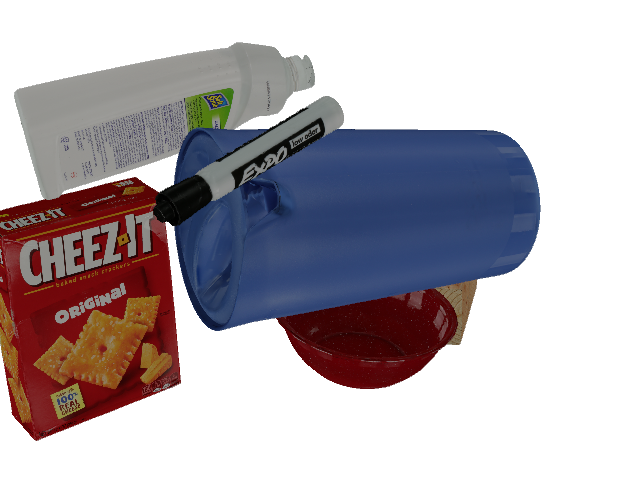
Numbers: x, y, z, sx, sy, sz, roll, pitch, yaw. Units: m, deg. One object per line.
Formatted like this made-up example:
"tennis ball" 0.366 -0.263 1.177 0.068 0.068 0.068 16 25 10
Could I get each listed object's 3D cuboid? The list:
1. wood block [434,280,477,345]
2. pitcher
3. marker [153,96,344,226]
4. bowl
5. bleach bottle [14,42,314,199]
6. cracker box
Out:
"wood block" 0.183 0.072 1.622 0.091 0.090 0.206 3 22 14
"pitcher" 0.022 -0.015 0.753 0.242 0.145 0.149 -6 33 -25
"marker" -0.036 -0.041 0.546 0.120 0.020 0.020 -34 19 -32
"bowl" 0.037 0.082 0.939 0.162 0.055 0.162 4 27 -2
"bleach bottle" -0.127 -0.112 0.919 0.250 0.068 0.103 -16 -31 -13
"cracker box" -0.225 0.064 1.029 0.163 0.214 0.072 -18 28 -32
